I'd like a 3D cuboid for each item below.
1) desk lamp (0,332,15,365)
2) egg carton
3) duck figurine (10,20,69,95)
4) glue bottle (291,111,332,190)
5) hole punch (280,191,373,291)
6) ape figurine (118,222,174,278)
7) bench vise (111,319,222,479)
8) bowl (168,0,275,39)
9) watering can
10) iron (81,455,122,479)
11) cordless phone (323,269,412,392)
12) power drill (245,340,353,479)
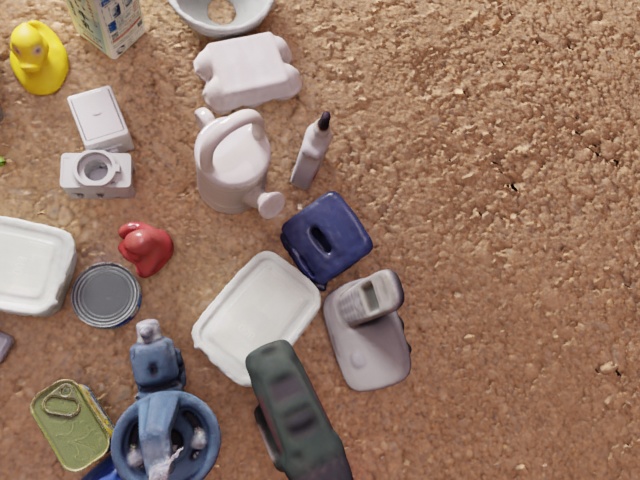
[{"bbox_3d":[-0.482,0.099,0.622,0.203,0.118,0.213,22,-17,-3],"label":"desk lamp"},{"bbox_3d":[-0.108,-0.248,0.856,0.150,0.107,0.069,-17,-11,-14],"label":"egg carton"},{"bbox_3d":[-0.401,-0.268,0.802,0.077,0.104,0.086,-5,-14,-11],"label":"duck figurine"},{"bbox_3d":[-0.006,-0.131,0.789,0.037,0.078,0.173,22,-17,-3],"label":"glue bottle"},{"bbox_3d":[0.007,0.003,0.798,0.101,0.108,0.091,-33,-7,-16],"label":"hole punch"},{"bbox_3d":[-0.233,0.008,0.754,0.076,0.078,0.092,-6,-14,-11],"label":"ape figurine"},{"bbox_3d":[-0.191,0.197,0.643,0.122,0.207,0.219,-29,-8,-16],"label":"bench vise"},{"bbox_3d":[-0.152,-0.372,0.879,0.167,0.167,0.074,0,-15,-10],"label":"bowl"},{"bbox_3d":[-0.108,-0.105,0.753,0.173,0.101,0.194,33,-18,0],"label":"watering can"},{"bbox_3d":[-0.275,0.352,0.628,0.118,0.258,0.141,24,-18,-3],"label":"iron"},{"bbox_3d":[0.073,0.115,0.730,0.094,0.147,0.185,-18,-11,-14],"label":"cordless phone"},{"bbox_3d":[-0.022,0.232,0.670,0.076,0.229,0.208,-23,-10,-15],"label":"power drill"}]
